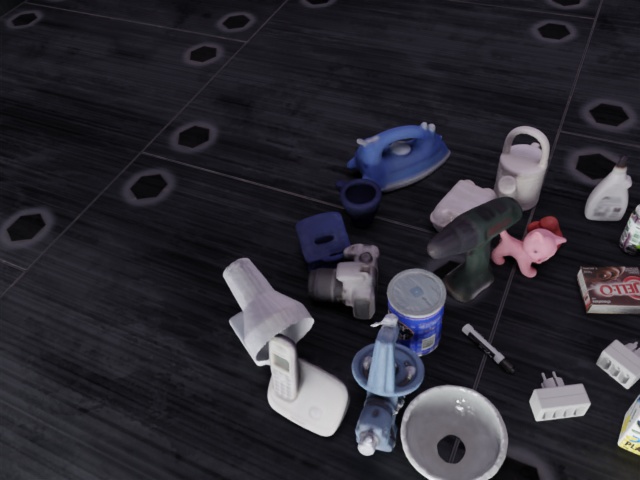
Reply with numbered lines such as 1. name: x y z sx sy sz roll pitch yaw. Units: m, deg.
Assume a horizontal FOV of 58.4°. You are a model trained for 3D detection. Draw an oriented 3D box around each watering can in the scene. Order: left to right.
1. watering can: 0.436 -0.156 1.233 0.100 0.194 0.173 6 51 12

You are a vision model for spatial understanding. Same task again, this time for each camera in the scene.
1. camera: 0.048 0.073 1.145 0.136 0.101 0.143 2 50 9

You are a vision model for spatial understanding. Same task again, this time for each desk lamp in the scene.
1. desk lamp: -0.102 0.141 1.031 0.118 0.214 0.202 -31 53 -18

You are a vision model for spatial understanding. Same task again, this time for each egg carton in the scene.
1. egg carton: 0.317 -0.065 1.252 0.107 0.069 0.150 29 58 27

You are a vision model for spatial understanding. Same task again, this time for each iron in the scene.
1. iron: 0.195 -0.216 1.348 0.258 0.142 0.118 -20 50 -10

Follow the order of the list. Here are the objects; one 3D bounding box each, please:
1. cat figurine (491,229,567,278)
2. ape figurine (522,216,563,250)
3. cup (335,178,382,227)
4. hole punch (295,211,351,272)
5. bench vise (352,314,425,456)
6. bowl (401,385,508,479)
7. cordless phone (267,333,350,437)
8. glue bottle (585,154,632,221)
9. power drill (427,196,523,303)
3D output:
1. cat figurine: 0.415 0.009 1.144 0.127 0.118 0.067 22 56 24
2. ape figurine: 0.463 -0.014 1.176 0.076 0.092 0.078 0 50 7
3. cup: 0.082 -0.080 1.276 0.117 0.095 0.092 31 60 29
4. hole punch: 0.011 0.004 1.215 0.109 0.091 0.101 -17 50 -7
5. bench vise: 0.112 0.232 0.923 0.121 0.220 0.207 -3 49 4
6. bowl: 0.213 0.326 0.927 0.167 0.075 0.167 -3 49 4
7. cordless phone: -0.025 0.237 0.959 0.147 0.185 0.094 19 55 22
8. glue bottle: 0.607 -0.109 1.186 0.078 0.173 0.037 4 50 11
9. power drill: 0.287 0.021 1.090 0.230 0.209 0.075 -35 54 -21
